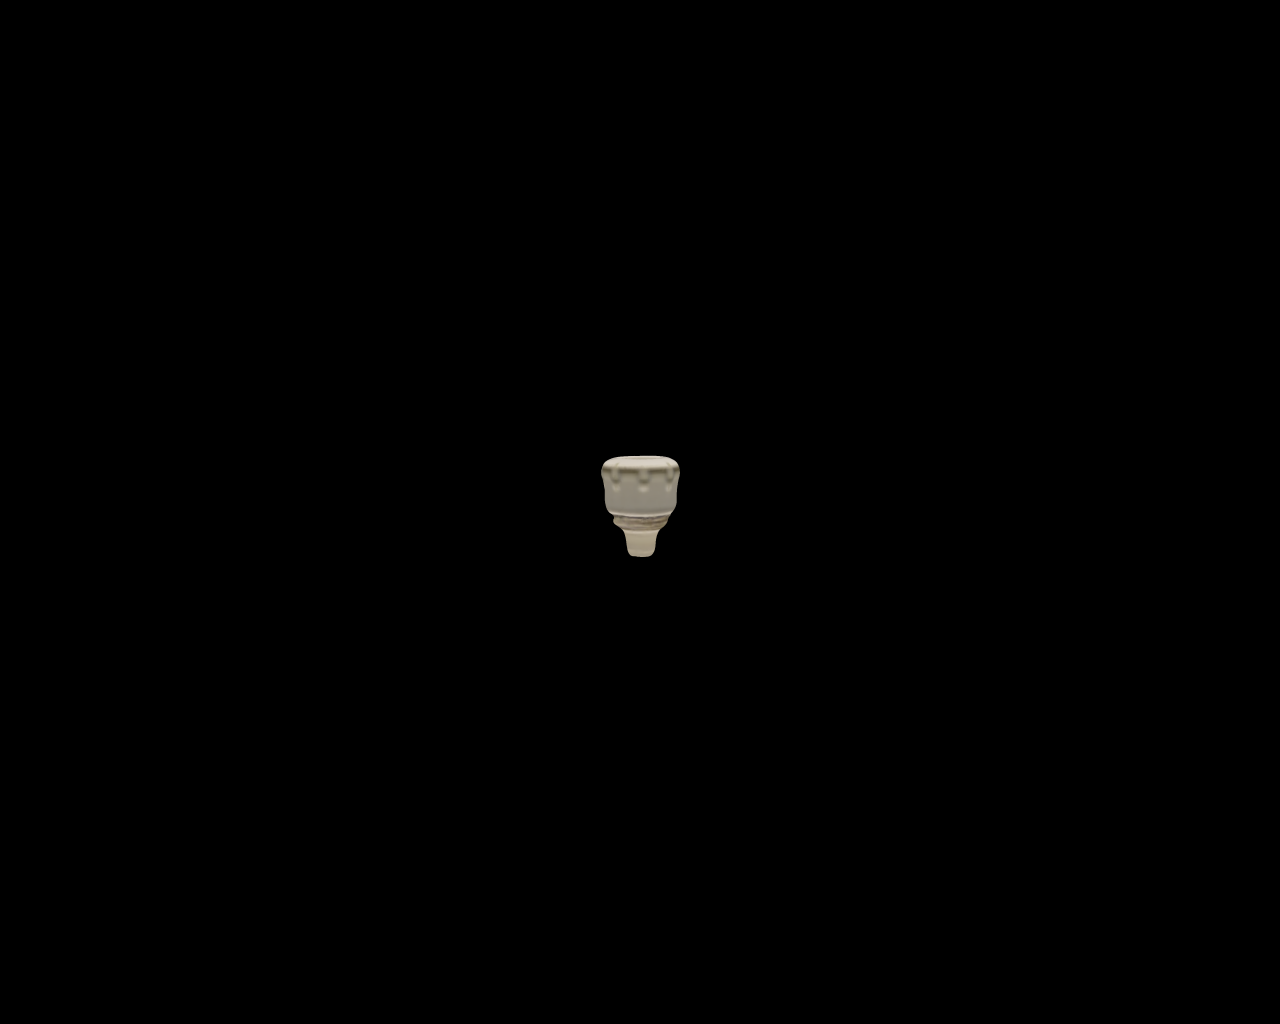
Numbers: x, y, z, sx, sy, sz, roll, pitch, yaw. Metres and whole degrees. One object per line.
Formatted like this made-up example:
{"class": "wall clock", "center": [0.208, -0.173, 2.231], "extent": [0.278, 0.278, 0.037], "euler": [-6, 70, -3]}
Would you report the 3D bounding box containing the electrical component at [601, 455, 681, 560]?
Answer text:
{"class": "electrical component", "center": [0.001, -0.003, 0.650], "extent": [0.048, 0.062, 0.048], "euler": [0, 8, 0]}
